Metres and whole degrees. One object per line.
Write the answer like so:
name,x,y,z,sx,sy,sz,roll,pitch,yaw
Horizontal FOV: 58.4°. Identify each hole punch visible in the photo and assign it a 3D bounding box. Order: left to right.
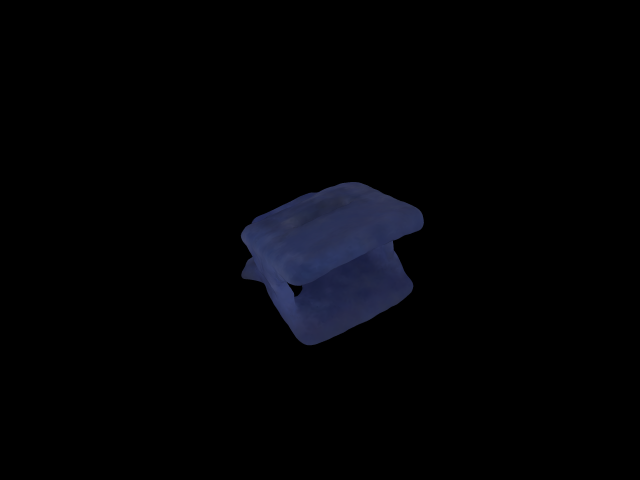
hole punch,0.004,0.001,0.400,0.109,0.091,0.101,-25,54,-20
